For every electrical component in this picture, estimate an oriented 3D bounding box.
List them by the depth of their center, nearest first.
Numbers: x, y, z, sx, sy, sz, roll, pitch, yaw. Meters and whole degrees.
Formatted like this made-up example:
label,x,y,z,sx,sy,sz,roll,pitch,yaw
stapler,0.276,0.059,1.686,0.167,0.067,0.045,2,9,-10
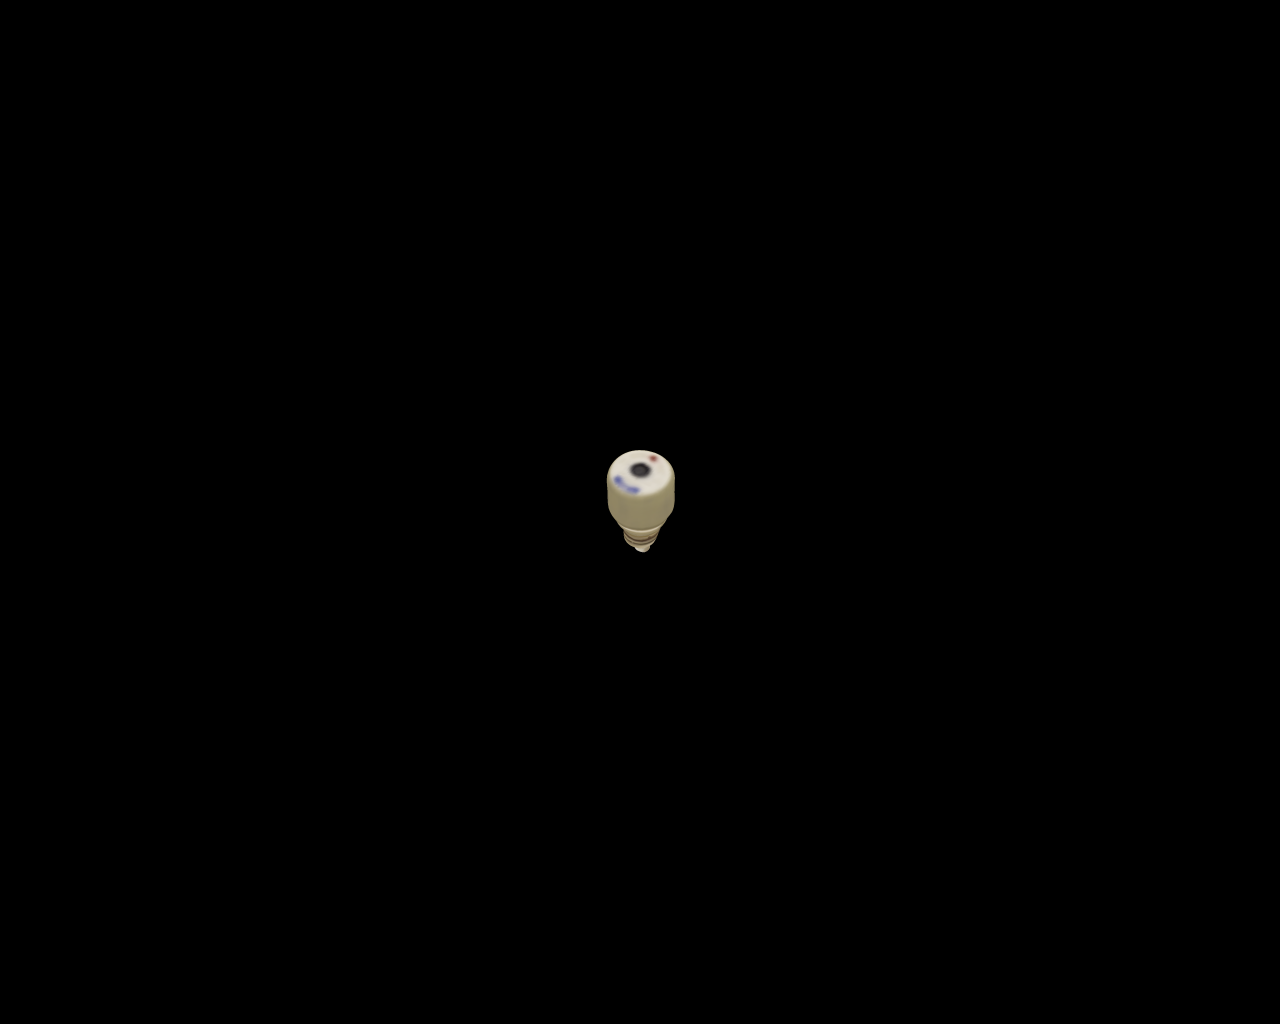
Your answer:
label,x,y,z,sx,sy,sz,roll,pitch,yaw
electrical component,0.001,-0.003,0.650,0.040,0.040,0.078,0,-41,0
